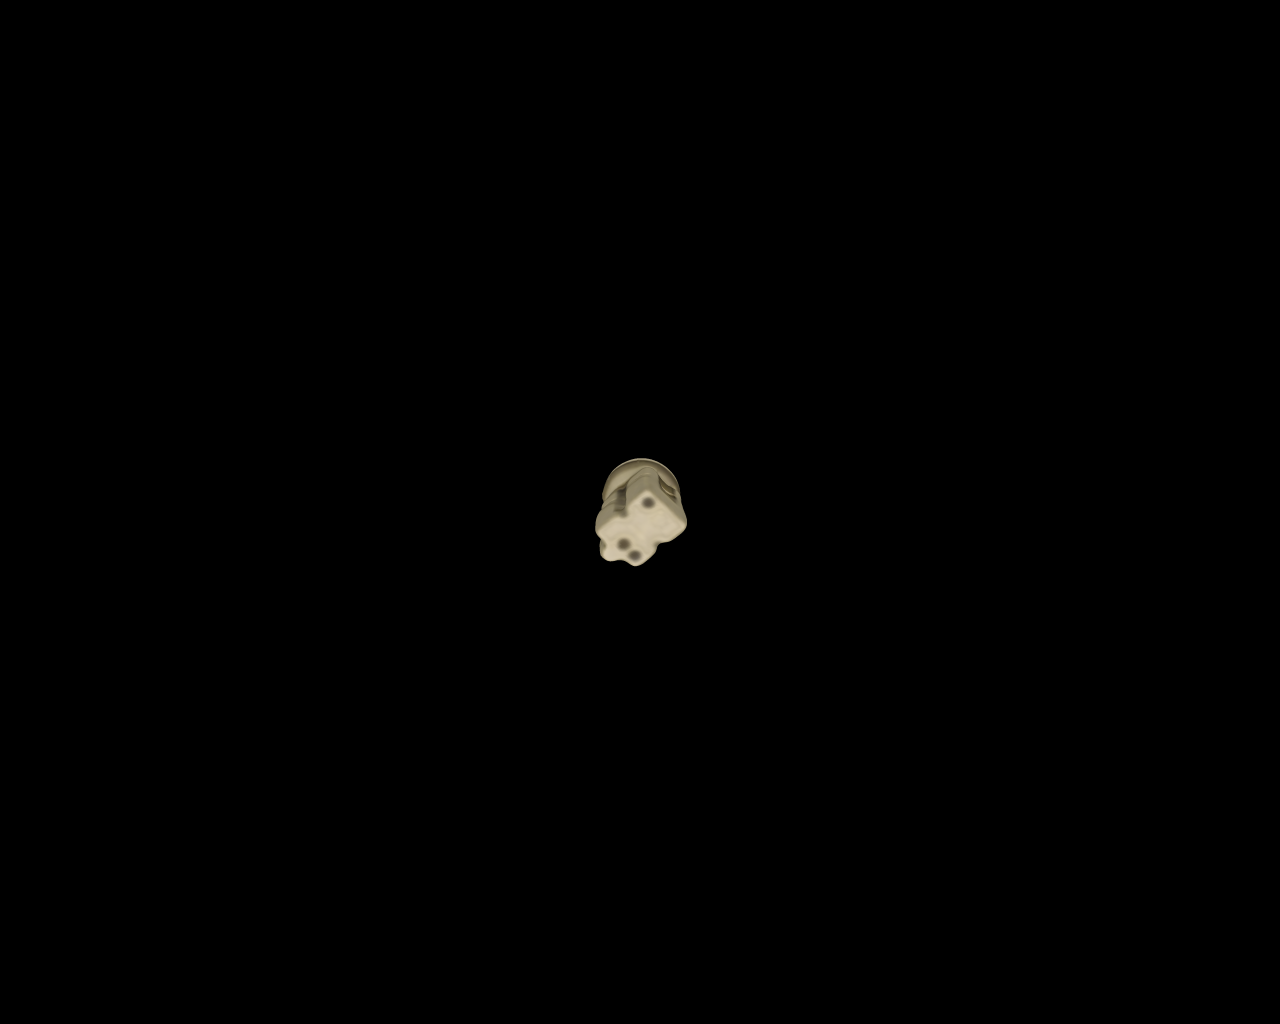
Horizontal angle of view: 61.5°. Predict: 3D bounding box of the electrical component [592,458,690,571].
[{"bbox_3d":[0.001,-0.003,0.650,0.066,0.048,0.055,-38,22,18],"label":"electrical component"}]
